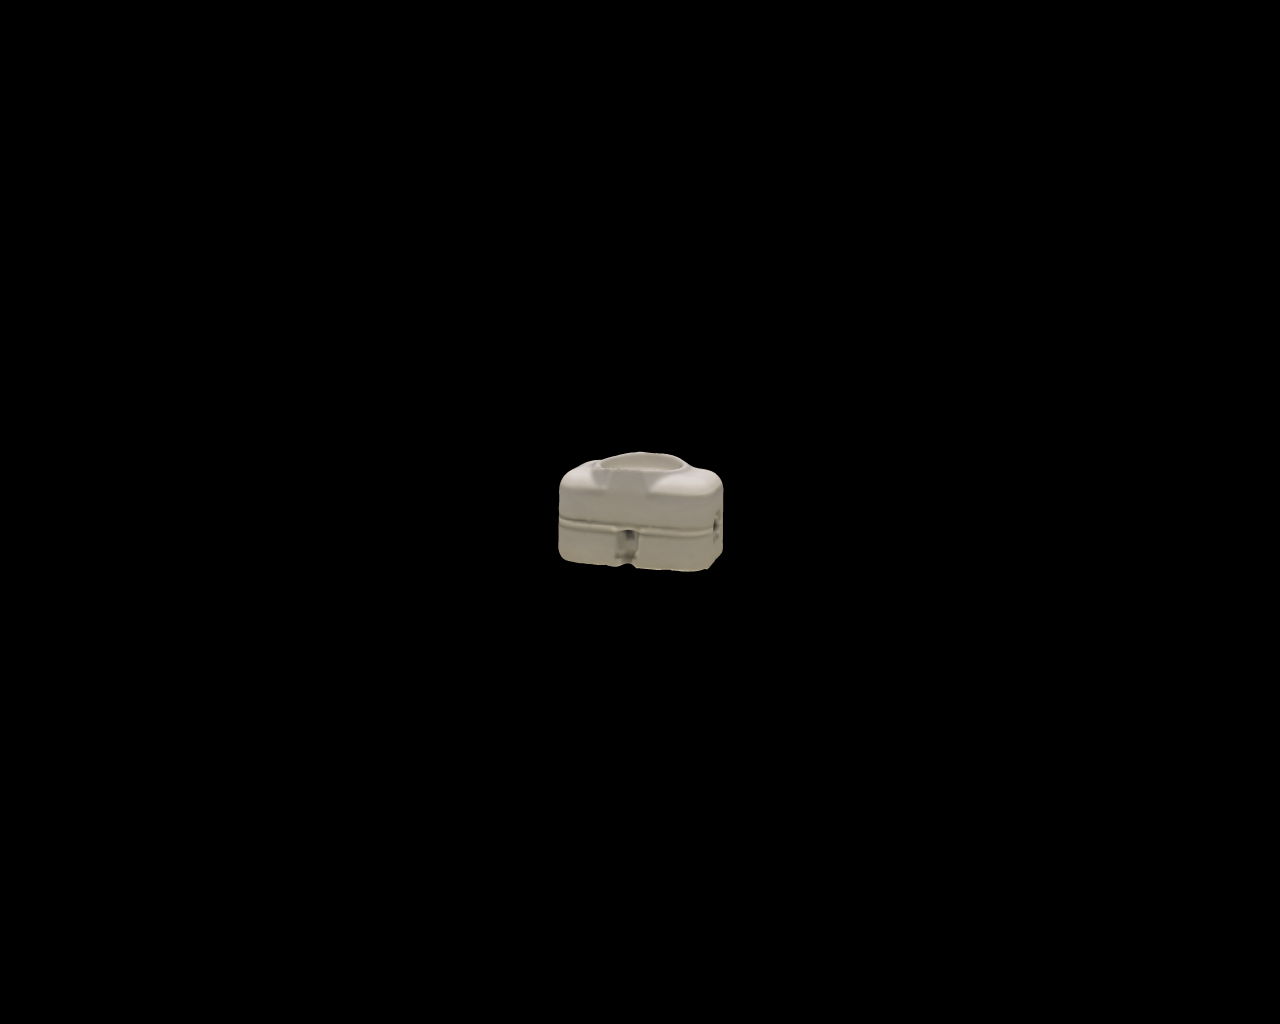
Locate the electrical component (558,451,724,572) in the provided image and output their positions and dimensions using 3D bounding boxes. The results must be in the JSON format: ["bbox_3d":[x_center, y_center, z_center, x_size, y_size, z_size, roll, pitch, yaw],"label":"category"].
[{"bbox_3d":[0.001,-0.003,0.650,0.095,0.059,0.054,5,16,18],"label":"electrical component"}]
